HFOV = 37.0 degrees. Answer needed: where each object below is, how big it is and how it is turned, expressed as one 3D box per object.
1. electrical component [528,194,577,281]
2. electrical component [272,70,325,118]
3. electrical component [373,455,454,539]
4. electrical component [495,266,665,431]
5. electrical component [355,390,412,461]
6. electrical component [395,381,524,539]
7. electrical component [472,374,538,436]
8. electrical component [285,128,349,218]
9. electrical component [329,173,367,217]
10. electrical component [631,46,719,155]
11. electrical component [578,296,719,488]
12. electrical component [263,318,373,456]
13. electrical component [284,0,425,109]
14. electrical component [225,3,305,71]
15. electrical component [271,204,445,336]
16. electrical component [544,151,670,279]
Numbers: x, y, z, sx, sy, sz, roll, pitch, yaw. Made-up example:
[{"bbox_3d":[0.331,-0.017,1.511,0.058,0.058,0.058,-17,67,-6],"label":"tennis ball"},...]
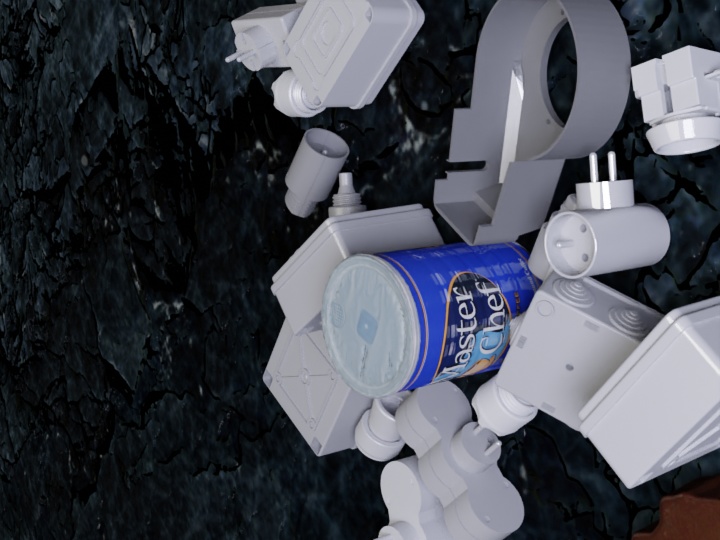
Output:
[{"bbox_3d":[0.147,-0.024,0.754,0.040,0.040,0.078,43,127,39],"label":"electrical component"},{"bbox_3d":[-0.047,-0.159,0.971,0.062,0.043,0.043,13,106,48],"label":"electrical component"},{"bbox_3d":[0.041,0.229,0.905,0.052,0.074,0.138,-7,91,52],"label":"electrical component"},{"bbox_3d":[0.149,0.057,0.732,0.100,0.048,0.099,28,122,14],"label":"electrical component"},{"bbox_3d":[0.024,0.133,0.932,0.045,0.045,0.055,54,134,31],"label":"electrical component"},{"bbox_3d":[0.086,0.145,0.850,0.073,0.052,0.138,-51,58,43],"label":"electrical component"},{"bbox_3d":[0.117,0.095,0.810,0.062,0.043,0.043,-46,61,43],"label":"electrical component"},{"bbox_3d":[-0.045,-0.084,0.981,0.043,0.043,0.081,54,134,30],"label":"electrical component"},{"bbox_3d":[-0.011,-0.055,0.951,0.035,0.035,0.061,-1,94,51],"label":"electrical component"},{"bbox_3d":[0.201,-0.103,0.669,0.066,0.048,0.055,-15,77,51],"label":"electrical component"},{"bbox_3d":[0.204,0.069,0.646,0.056,0.109,0.108,54,134,27],"label":"electrical component"},{"bbox_3d":[-0.029,0.093,0.981,0.108,0.056,0.108,49,131,34],"label":"electrical component"},{"bbox_3d":[-0.006,-0.197,0.901,0.113,0.057,0.078,-53,56,42],"label":"electrical component"},{"bbox_3d":[-0.088,-0.205,0.978,0.083,0.076,0.047,12,129,50],"label":"electrical component"},{"bbox_3d":[0.000,0.000,0.888,0.109,0.109,0.056,-44,65,46],"label":"electrical component"},{"bbox_3d":[0.161,-0.038,0.704,0.043,0.077,0.079,1,97,52],"label":"electrical component"}]
